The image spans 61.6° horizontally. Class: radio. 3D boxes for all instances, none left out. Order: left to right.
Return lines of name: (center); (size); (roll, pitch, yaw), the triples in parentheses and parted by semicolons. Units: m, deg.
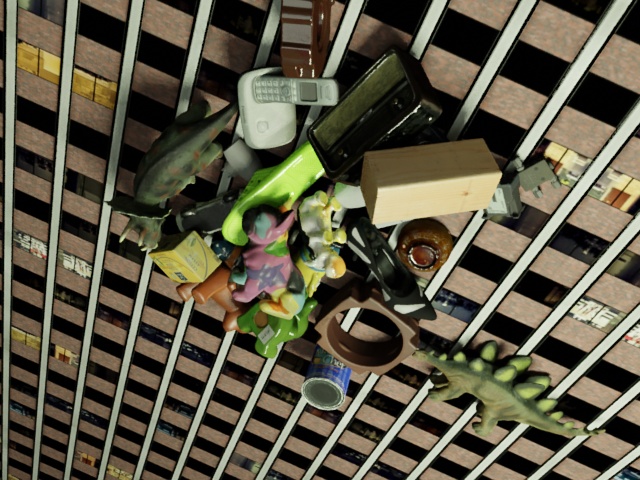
radio: (0.089, -0.203, 0.925); (0.073, 0.131, 0.229); (8, 142, -46)

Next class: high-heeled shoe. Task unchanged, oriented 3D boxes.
high-heeled shoe: (0.150, 0.054, 1.082); (0.249, 0.086, 0.145); (36, 147, 16)

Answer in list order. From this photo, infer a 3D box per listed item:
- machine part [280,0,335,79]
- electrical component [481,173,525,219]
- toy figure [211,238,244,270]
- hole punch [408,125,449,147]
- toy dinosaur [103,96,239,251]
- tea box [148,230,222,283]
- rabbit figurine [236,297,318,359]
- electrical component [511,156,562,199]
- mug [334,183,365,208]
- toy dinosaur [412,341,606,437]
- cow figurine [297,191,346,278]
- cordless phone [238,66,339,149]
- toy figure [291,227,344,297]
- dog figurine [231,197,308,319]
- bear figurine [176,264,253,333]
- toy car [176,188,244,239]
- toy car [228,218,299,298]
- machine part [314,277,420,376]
machine part: (-0.019, -0.342, 0.850); (0.056, 0.179, 0.179); (9, 124, 8)
electrical component: (0.318, -0.096, 0.970); (0.075, 0.048, 0.119); (-3, 122, 42)
toy figure: (-0.174, 0.046, 1.203); (0.154, 0.064, 0.057); (30, 141, -5)
hole punch: (0.176, -0.154, 0.975); (0.115, 0.092, 0.142); (22, 128, -35)
toy dinosaur: (-0.288, -0.144, 1.037); (0.131, 0.192, 0.404); (37, 125, -11)
tea box: (-0.302, 0.039, 1.188); (0.098, 0.068, 0.170); (51, 150, -19)
rabbit figurine: (-0.083, 0.174, 1.224); (0.121, 0.170, 0.159); (38, 98, 27)
electrical component: (0.387, -0.120, 0.964); (0.063, 0.021, 0.094); (-32, 108, 30)
mug: (0.089, -0.101, 1.035); (0.107, 0.081, 0.109); (-22, 144, 37)
toy dinosaur: (0.412, 0.350, 1.209); (0.471, 0.105, 0.198); (31, 121, -10)
cow figurine: (-0.003, -0.002, 1.041); (0.098, 0.068, 0.167); (-20, 70, 39)
cordless phone: (-0.050, -0.233, 0.960); (0.184, 0.089, 0.146); (9, 123, 19)
toy figure: (-0.016, 0.042, 1.147); (0.089, 0.082, 0.180); (36, 129, 5)
dog figurine: (-0.081, 0.029, 1.052); (0.191, 0.108, 0.219); (24, 112, -13)
bear figurine: (-0.223, 0.157, 1.254); (0.120, 0.132, 0.195); (3, 124, 50)
toy car: (-0.222, -0.055, 1.158); (0.202, 0.056, 0.073); (-16, 110, 23)
toy car: (-0.119, 0.032, 1.149); (0.089, 0.053, 0.202); (30, 99, -2)
machine part: (0.107, 0.194, 1.205); (0.201, 0.087, 0.201); (38, 125, -9)
